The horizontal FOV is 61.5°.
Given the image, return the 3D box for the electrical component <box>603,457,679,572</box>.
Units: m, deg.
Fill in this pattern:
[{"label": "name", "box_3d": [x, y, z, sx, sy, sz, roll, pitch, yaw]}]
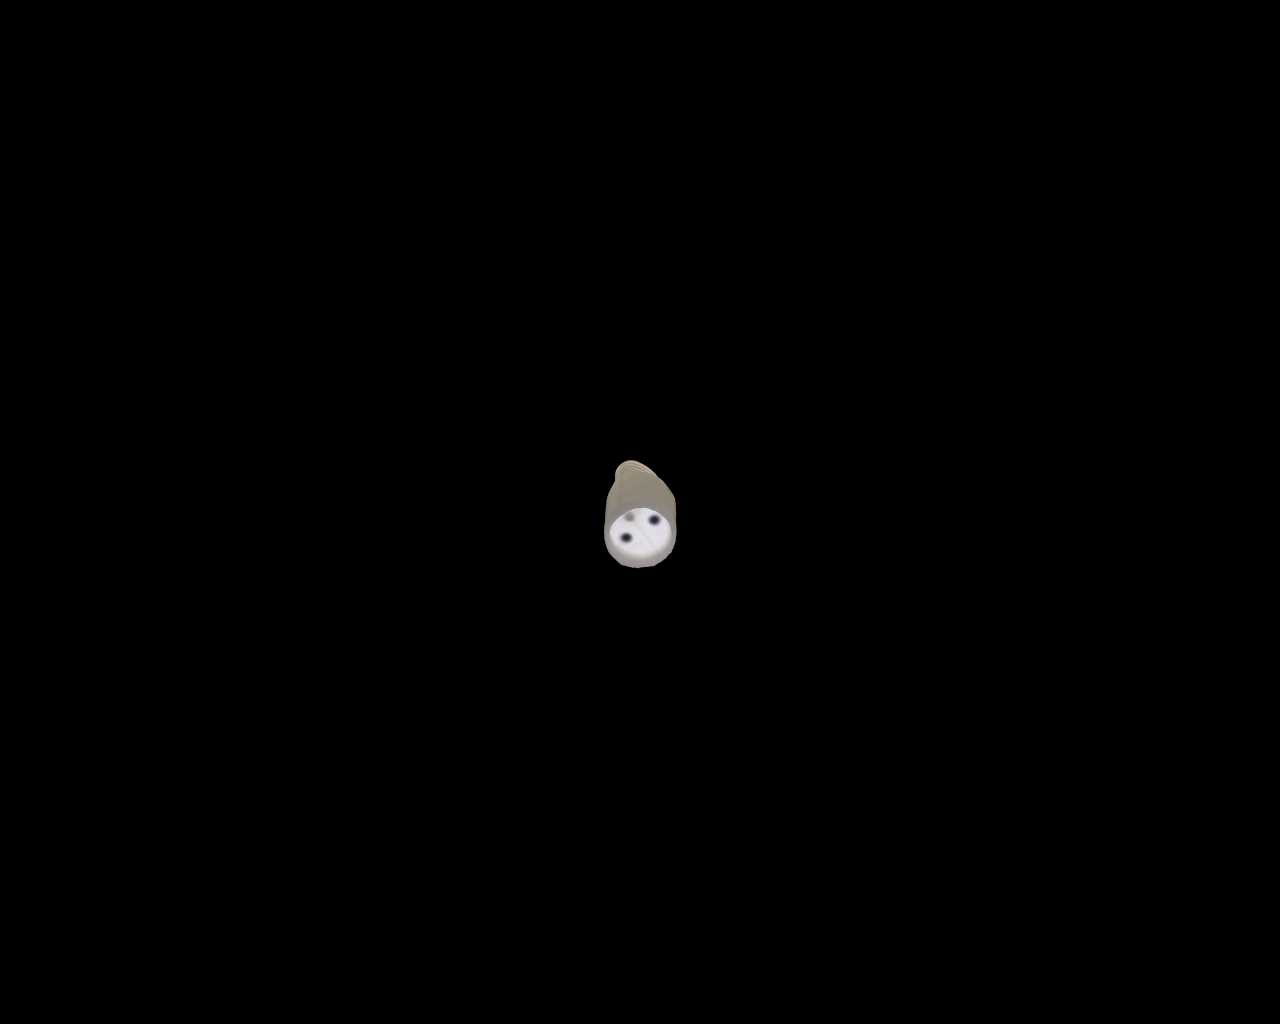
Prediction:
[{"label": "electrical component", "box_3d": [0.001, -0.003, 0.650, 0.043, 0.043, 0.081, 0, 27, 0]}]
